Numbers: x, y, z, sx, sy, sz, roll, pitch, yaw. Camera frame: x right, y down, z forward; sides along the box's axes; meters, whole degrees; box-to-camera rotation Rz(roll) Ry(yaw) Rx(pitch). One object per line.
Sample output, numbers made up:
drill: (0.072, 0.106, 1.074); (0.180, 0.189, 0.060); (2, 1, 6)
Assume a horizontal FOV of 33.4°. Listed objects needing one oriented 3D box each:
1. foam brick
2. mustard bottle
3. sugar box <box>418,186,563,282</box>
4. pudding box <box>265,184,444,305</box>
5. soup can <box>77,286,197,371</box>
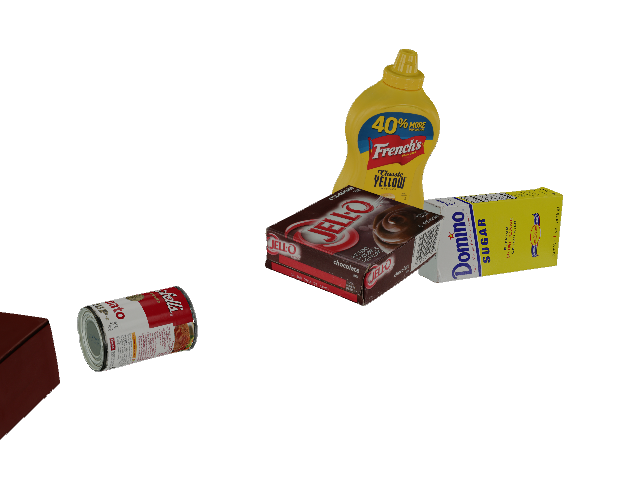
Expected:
foam brick: (-0.219, 0.089, 0.708); (0.053, 0.051, 0.078); (7, 29, 23)
mustard bottle: (0.071, -0.101, 1.088); (0.096, 0.192, 0.058); (4, 27, -14)
sugar box: (0.201, -0.007, 1.257); (0.175, 0.093, 0.048); (-8, 18, -28)
pudding box: (0.026, 0.001, 0.800); (0.090, 0.039, 0.113); (21, 29, 29)
soup can: (-0.184, 0.089, 1.073); (0.102, 0.068, 0.069); (-12, 6, -33)
